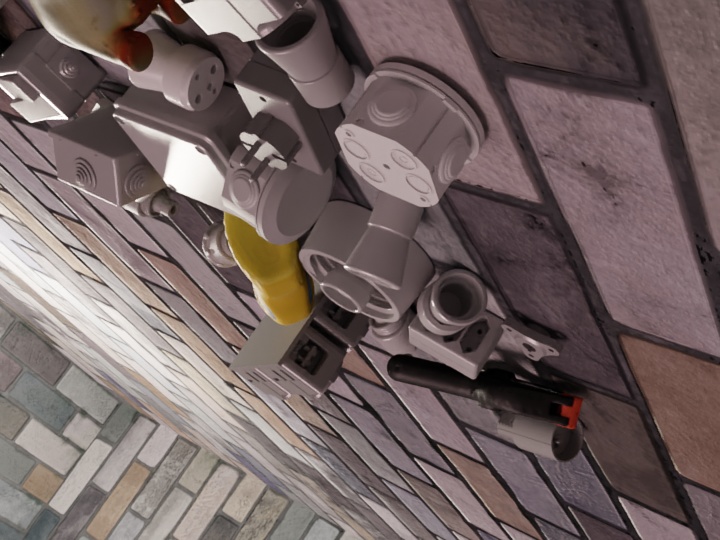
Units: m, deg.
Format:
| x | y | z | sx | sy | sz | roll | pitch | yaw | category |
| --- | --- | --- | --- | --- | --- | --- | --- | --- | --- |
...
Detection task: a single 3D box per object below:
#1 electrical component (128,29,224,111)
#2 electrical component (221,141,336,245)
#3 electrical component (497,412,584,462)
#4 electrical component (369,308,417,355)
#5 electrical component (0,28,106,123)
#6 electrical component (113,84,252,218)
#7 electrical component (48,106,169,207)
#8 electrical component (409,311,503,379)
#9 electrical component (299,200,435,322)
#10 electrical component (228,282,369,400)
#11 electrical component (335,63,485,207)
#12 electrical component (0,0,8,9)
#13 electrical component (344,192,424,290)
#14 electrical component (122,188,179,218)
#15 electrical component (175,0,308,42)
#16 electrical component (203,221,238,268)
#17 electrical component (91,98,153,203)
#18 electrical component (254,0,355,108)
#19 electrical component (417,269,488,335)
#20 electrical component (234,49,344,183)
| x | y | z | sx | sy | sz | roll | pitch | yaw | category |
| --- | --- | --- | --- | --- | --- | --- | --- | --- | --- |
| -0.132 | -0.143 | 0.772 | 0.055 | 0.045 | 0.045 | 26 | 161 | 22 | electrical component |
| -0.059 | -0.063 | 0.796 | 0.051 | 0.080 | 0.080 | 32 | 163 | 26 | electrical component |
| 0.166 | 0.150 | 1.012 | 0.043 | 0.043 | 0.081 | 45 | 160 | -32 | electrical component |
| 0.029 | 0.047 | 0.987 | 0.043 | 0.043 | 0.062 | 14 | 152 | 48 | electrical component |
| -0.272 | -0.167 | 0.933 | 0.096 | 0.061 | 0.061 | 10 | 151 | 52 | electrical component |
| -0.121 | -0.100 | 0.847 | 0.109 | 0.056 | 0.108 | 23 | 159 | 32 | electrical component |
| -0.204 | -0.100 | 0.924 | 0.100 | 0.100 | 0.048 | 23 | 127 | 31 | electrical component |
| 0.081 | 0.059 | 0.917 | 0.066 | 0.047 | 0.076 | 30 | 162 | 14 | electrical component |
| 0.000 | 0.000 | 0.885 | 0.108 | 0.060 | 0.108 | 31 | 162 | 11 | electrical component |
| -0.060 | 0.074 | 1.113 | 0.060 | 0.105 | 0.186 | 38 | 162 | -13 | electrical component |
| 0.029 | -0.080 | 0.639 | 0.080 | 0.051 | 0.080 | 31 | 162 | 11 | electrical component |
| -0.285 | -0.233 | 0.780 | 0.096 | 0.061 | 0.061 | 27 | 161 | 22 | electrical component |
| 0.020 | -0.024 | 0.778 | 0.044 | 0.065 | 0.044 | 21 | 175 | 2 | electrical component |
| -0.216 | -0.074 | 1.108 | 0.062 | 0.043 | 0.043 | 26 | 161 | 21 | electrical component |
| -0.063 | -0.163 | 0.586 | 0.056 | 0.050 | 0.089 | 45 | 160 | -29 | electrical component |
| -0.123 | -0.028 | 1.063 | 0.048 | 0.048 | 0.062 | 42 | 154 | -23 | electrical component |
| -0.225 | -0.111 | 1.014 | 0.089 | 0.050 | 0.056 | 39 | 162 | -14 | electrical component |
| -0.030 | -0.127 | 0.640 | 0.044 | 0.044 | 0.065 | 23 | 164 | 32 | electrical component |
| 0.072 | 0.026 | 0.853 | 0.045 | 0.045 | 0.055 | 35 | 163 | -2 | electrical component |
| -0.054 | -0.092 | 0.713 | 0.047 | 0.075 | 0.083 | 25 | 160 | 26 | electrical component |
